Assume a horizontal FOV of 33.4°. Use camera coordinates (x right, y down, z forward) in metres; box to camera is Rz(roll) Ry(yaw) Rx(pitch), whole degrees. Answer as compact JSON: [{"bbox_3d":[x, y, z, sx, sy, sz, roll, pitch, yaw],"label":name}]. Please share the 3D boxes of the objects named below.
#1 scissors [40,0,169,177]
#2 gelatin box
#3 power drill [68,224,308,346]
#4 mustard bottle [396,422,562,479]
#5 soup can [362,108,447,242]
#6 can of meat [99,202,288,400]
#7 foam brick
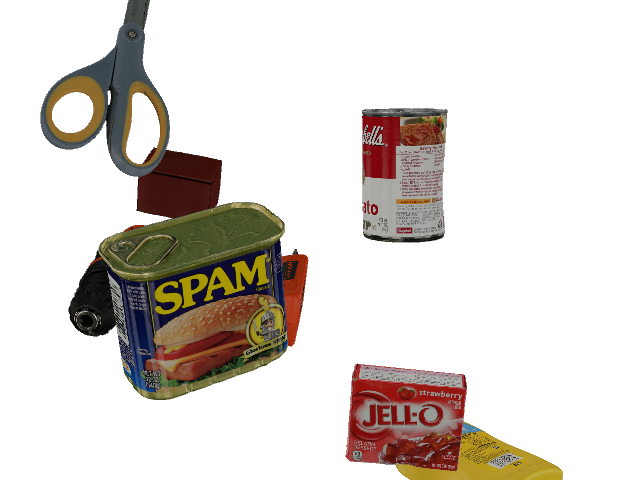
[{"bbox_3d":[-0.153,-0.137,0.754,0.096,0.202,0.016,-2,-22,-21],"label":"scissors"},{"bbox_3d":[0.067,0.139,0.835,0.089,0.073,0.030,5,19,4],"label":"gelatin box"},{"bbox_3d":[-0.108,0.042,0.918,0.187,0.057,0.184,10,22,2],"label":"power drill"},{"bbox_3d":[0.128,0.209,1.021,0.096,0.058,0.192,-14,24,-38],"label":"mustard bottle"},{"bbox_3d":[0.067,-0.054,0.854,0.068,0.102,0.068,-1,10,0],"label":"soup can"},{"bbox_3d":[-0.069,0.034,0.612,0.102,0.084,0.058,-16,29,-25],"label":"can of meat"},{"bbox_3d":[-0.146,-0.057,1.108,0.078,0.051,0.053,11,31,4],"label":"foam brick"}]
